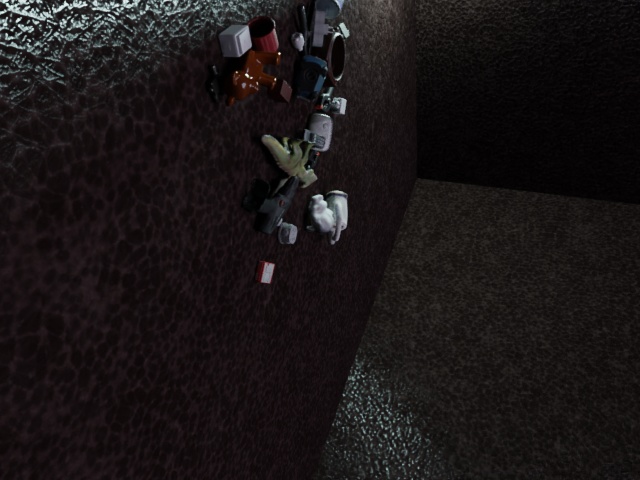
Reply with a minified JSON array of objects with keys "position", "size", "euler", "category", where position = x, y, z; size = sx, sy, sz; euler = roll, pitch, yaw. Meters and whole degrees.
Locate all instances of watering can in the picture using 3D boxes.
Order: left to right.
[{"position":[0.068,-0.100,2.382],"size":[0.344,0.104,0.227],"euler":[114,-21,-77],"category":"watering can"}]

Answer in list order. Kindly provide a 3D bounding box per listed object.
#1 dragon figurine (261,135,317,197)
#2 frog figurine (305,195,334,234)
[{"position":[-0.119,-0.247,1.824],"size":[0.412,0.123,0.240],"euler":[-10,117,-60],"category":"dragon figurine"},{"position":[0.007,-0.110,2.192],"size":[0.138,0.124,0.157],"euler":[-9,120,-50],"category":"frog figurine"}]
